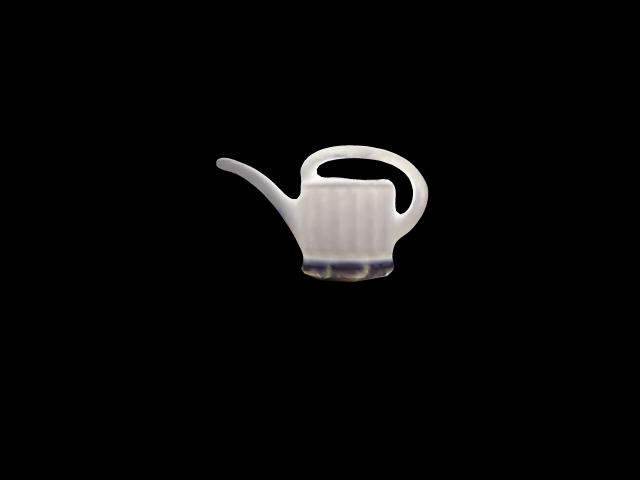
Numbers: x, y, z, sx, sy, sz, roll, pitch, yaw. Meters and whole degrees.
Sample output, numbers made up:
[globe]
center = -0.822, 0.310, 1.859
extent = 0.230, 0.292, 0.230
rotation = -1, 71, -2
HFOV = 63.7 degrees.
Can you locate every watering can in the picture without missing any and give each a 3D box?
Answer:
[watering can]
center = 0.003, -0.043, 0.850
extent = 0.347, 0.224, 0.104
rotation = 0, 3, 4
